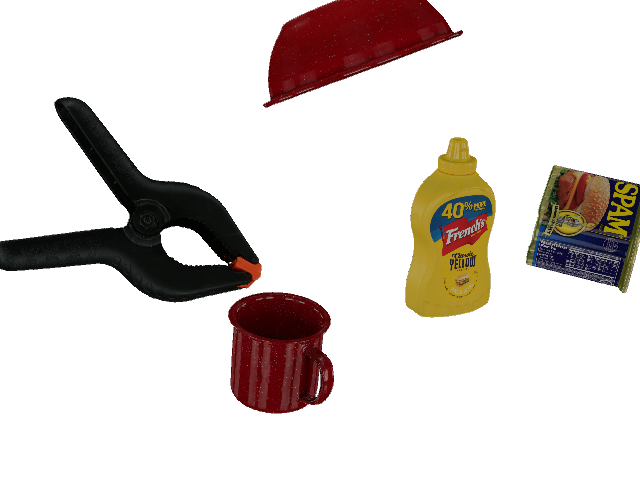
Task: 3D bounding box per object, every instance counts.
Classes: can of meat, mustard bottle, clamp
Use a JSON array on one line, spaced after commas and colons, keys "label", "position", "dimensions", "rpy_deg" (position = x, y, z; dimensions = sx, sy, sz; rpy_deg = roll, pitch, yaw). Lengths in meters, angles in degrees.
[{"label": "can of meat", "position": [0.225, -0.013, 0.893], "dimensions": [0.084, 0.057, 0.102], "rpy_deg": [14, 45, 15]}, {"label": "mustard bottle", "position": [0.142, -0.016, 1.148], "dimensions": [0.096, 0.192, 0.058], "rpy_deg": [-8, 22, -24]}, {"label": "clamp", "position": [-0.117, -0.020, 0.691], "dimensions": [0.171, 0.120, 0.039], "rpy_deg": [17, -11, -17]}]

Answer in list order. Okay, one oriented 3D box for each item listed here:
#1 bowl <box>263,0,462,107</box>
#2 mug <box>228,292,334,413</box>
[{"label": "bowl", "position": [0.023, -0.154, 0.813], "dimensions": [0.162, 0.055, 0.162], "rpy_deg": [-20, 7, 2]}, {"label": "mug", "position": [-0.032, 0.109, 0.973], "dimensions": [0.117, 0.081, 0.093], "rpy_deg": [26, 31, 37]}]
